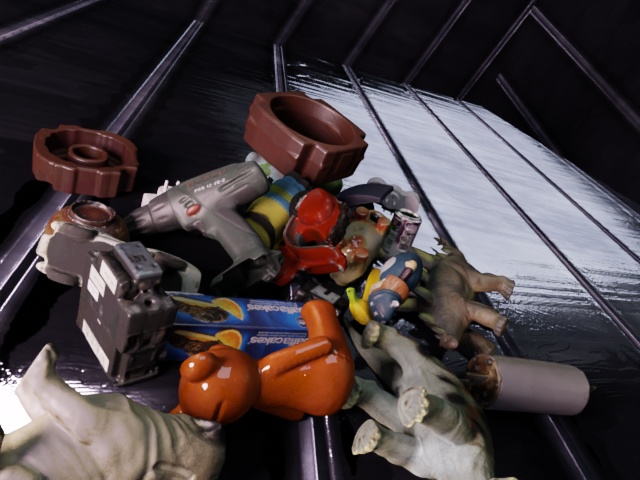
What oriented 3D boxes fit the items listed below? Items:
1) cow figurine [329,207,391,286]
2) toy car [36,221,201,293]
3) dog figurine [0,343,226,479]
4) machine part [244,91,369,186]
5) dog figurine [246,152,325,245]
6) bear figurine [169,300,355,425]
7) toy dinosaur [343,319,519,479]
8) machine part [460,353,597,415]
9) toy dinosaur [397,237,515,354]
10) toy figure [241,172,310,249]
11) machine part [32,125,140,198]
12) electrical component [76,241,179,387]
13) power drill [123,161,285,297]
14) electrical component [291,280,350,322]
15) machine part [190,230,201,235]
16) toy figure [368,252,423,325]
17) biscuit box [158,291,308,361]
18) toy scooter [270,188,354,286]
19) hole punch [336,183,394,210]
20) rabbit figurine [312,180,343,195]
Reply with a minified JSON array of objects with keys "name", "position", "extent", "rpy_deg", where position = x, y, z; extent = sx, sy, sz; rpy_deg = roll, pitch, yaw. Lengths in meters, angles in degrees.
[{"name":"cow figurine","position":[0.074,0.010,0.955],"extent":[0.086,0.127,0.195],"rpy_deg":[27,41,11]},{"name":"toy car","position":[-0.252,0.036,0.676],"extent":[0.202,0.073,0.056],"rpy_deg":[19,-1,-6]},{"name":"dog figurine","position":[-0.180,0.197,0.432],"extent":[0.190,0.121,0.172],"rpy_deg":[36,61,-16]},{"name":"machine part","position":[-0.027,-0.195,1.022],"extent":[0.202,0.087,0.201],"rpy_deg":[44,37,21]},{"name":"dog figurine","position":[-0.039,-0.079,1.027],"extent":[0.219,0.108,0.191],"rpy_deg":[37,34,18]},{"name":"bear figurine","position":[-0.067,0.141,0.588],"extent":[0.196,0.120,0.132],"rpy_deg":[5,27,-22]},{"name":"toy dinosaur","position":[0.131,0.206,0.624],"extent":[0.192,0.131,0.405],"rpy_deg":[34,14,-13]},{"name":"machine part","position":[0.299,0.210,0.777],"extent":[0.243,0.079,0.079],"rpy_deg":[11,29,-23]},{"name":"toy dinosaur","position":[0.231,0.081,0.942],"extent":[0.199,0.105,0.471],"rpy_deg":[24,19,12]},{"name":"toy figure","position":[-0.084,-0.043,0.880],"extent":[0.082,0.089,0.180],"rpy_deg":[27,62,18]},{"name":"machine part","position":[-0.395,-0.133,0.912],"extent":[0.179,0.056,0.179],"rpy_deg":[17,28,-9]},{"name":"electrical component","position":[-0.210,0.072,0.582],"extent":[0.058,0.134,0.115],"rpy_deg":[-9,43,-46]},{"name":"power drill","position":[-0.159,-0.006,0.778],"extent":[0.232,0.085,0.207],"rpy_deg":[-30,54,-7]},{"name":"electrical component","position":[0.002,0.094,0.791],"extent":[0.075,0.047,0.119],"rpy_deg":[27,10,7]},{"name":"machine part","position":[-0.173,-0.046,0.911],"extent":[0.084,0.039,0.139],"rpy_deg":[-12,22,9]},{"name":"toy figure","position":[0.107,0.070,0.786],"extent":[0.058,0.064,0.154],"rpy_deg":[16,32,22]},{"name":"biscuit box","position":[-0.105,0.111,0.669],"extent":[0.202,0.062,0.059],"rpy_deg":[7,32,-28]},{"name":"toy scooter","position":[-0.002,-0.002,0.818],"extent":[0.135,0.075,0.184],"rpy_deg":[8,55,33]},{"name":"hole punch","position":[0.091,-0.082,1.156],"extent":[0.116,0.092,0.142],"rpy_deg":[25,30,13]},{"name":"rabbit figurine","position":[-0.002,-0.194,1.197],"extent":[0.121,0.170,0.159],"rpy_deg":[9,30,-28]}]
